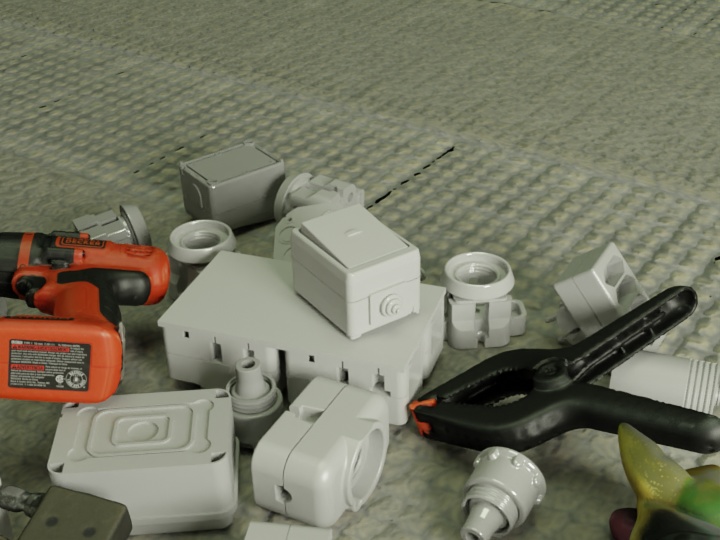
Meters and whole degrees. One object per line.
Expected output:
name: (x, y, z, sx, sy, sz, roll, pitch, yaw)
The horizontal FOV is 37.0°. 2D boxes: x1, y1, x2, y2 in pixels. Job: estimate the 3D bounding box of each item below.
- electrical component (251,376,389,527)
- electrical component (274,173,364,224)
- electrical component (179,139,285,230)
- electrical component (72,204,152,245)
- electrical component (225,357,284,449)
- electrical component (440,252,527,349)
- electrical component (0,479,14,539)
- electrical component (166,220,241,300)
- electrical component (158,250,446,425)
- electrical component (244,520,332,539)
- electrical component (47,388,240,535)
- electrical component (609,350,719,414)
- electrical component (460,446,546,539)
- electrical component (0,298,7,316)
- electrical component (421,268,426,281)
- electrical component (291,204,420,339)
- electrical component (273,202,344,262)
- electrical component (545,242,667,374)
electrical component: (-0.020, 0.118, 0.700, 0.059, 0.053, 0.095, 14, 35, 23)
electrical component: (-0.041, -0.056, 0.980, 0.057, 0.058, 0.078, 20, 38, 26)
electrical component: (-0.113, -0.077, 1.014, 0.096, 0.061, 0.062, -23, 38, -30)
electrical component: (-0.219, -0.030, 0.959, 0.055, 0.048, 0.066, -23, 37, -18)
electrical component: (-0.075, 0.090, 0.741, 0.043, 0.062, 0.043, -2, 32, 1)
electrical component: (0.091, 0.023, 0.845, 0.078, 0.057, 0.058, -3, 32, -3)
electrical component: (-0.275, 0.129, 0.644, 0.109, 0.108, 0.056, 10, 31, 18)
electrical component: (-0.131, -0.005, 0.902, 0.078, 0.057, 0.058, 26, 41, 37)
electrical component: (-0.040, 0.050, 0.804, 0.186, 0.060, 0.105, 9, 33, 17)
electrical component: (-0.050, 0.187, 0.593, 0.056, 0.050, 0.089, 4, 32, 8)
electrical component: (-0.136, 0.124, 0.692, 0.113, 0.057, 0.078, -4, 31, -2)
electrical component: (0.219, 0.082, 0.757, 0.081, 0.043, 0.043, 10, 33, 17)
electrical component: (0.083, 0.144, 0.664, 0.048, 0.048, 0.062, 16, 43, 27)
electrical component: (-0.327, 0.028, 0.860, 0.062, 0.061, 0.096, 4, 26, 9)
electrical component: (0.023, 0.018, 0.873, 0.078, 0.040, 0.040, -27, 40, -35)
electrical component: (0.000, 0.000, 0.765, 0.062, 0.061, 0.096, -20, 36, -28)
electrical component: (-0.032, -0.013, 0.896, 0.080, 0.051, 0.080, -9, 54, 12)
electrical component: (0.175, 0.035, 0.815, 0.076, 0.083, 0.047, -27, 11, 42)
